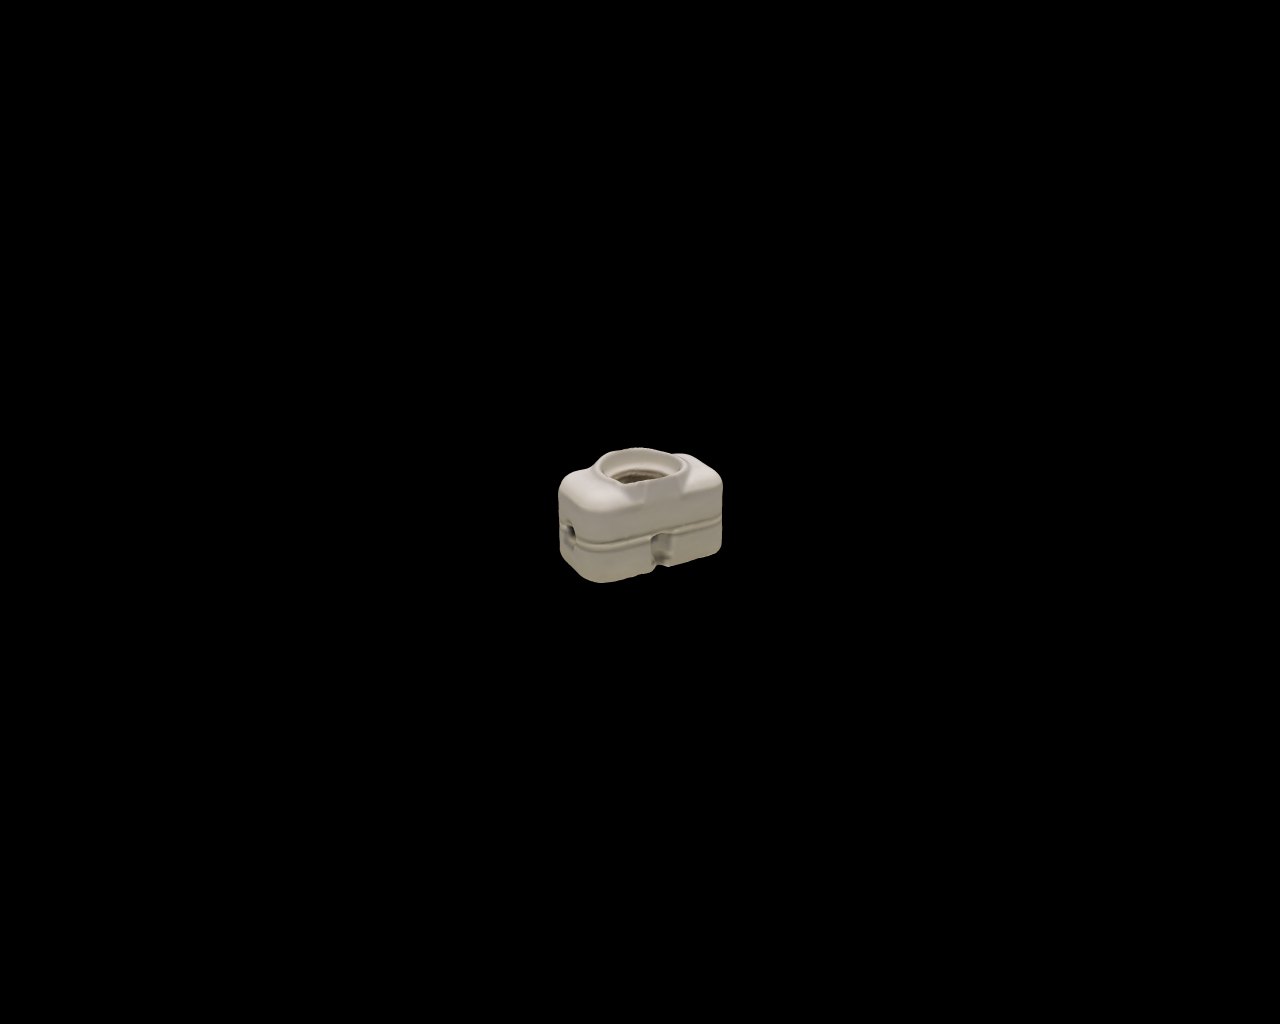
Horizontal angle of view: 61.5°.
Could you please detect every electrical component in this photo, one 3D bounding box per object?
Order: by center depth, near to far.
[{"bbox_3d":[0.001,-0.003,0.650,0.095,0.059,0.054,-12,28,-25],"label":"electrical component"}]
